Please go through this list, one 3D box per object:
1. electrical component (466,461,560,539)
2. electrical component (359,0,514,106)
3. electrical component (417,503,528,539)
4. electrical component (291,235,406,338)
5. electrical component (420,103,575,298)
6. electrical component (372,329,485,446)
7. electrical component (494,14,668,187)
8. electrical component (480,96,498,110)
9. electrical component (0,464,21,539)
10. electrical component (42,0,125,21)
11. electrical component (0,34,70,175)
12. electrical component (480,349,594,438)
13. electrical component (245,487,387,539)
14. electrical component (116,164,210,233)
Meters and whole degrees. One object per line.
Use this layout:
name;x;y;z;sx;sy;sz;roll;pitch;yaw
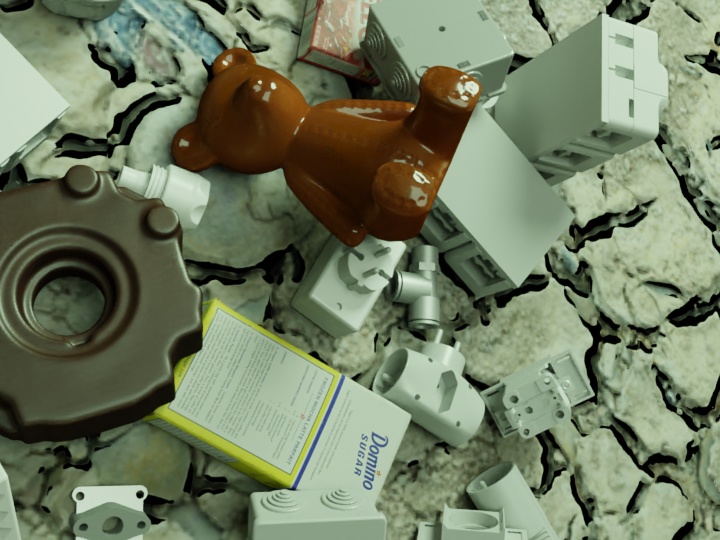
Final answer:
electrical component;0.122;0.194;0.835;0.043;0.043;0.081;-33;95;-29
electrical component;0.059;-0.169;0.820;0.100;0.048;0.099;-21;67;-17
electrical component;0.083;0.212;0.797;0.081;0.042;0.063;3;97;7
electrical component;0.000;0.000;0.798;0.047;0.076;0.083;38;64;-15
electrical component;0.086;-0.063;0.865;0.150;0.062;0.089;48;62;-10
electrical component;0.058;0.083;0.828;0.077;0.043;0.079;35;56;-19
electrical component;0.176;-0.131;0.876;0.062;0.150;0.089;10;74;-24
electrical component;0.088;-0.143;0.893;0.040;0.046;0.040;6;76;-26
electrical component;-0.245;0.133;0.648;0.047;0.083;0.076;-24;52;-29
electrical component;-0.194;-0.220;0.763;0.080;0.051;0.080;6;76;-26
electrical component;-0.275;-0.082;0.683;0.089;0.062;0.150;47;62;-10
electrical component;0.139;0.101;0.847;0.081;0.064;0.042;-28;93;12
electrical component;-0.033;0.196;0.726;0.100;0.048;0.099;0;106;-13
electrical component;-0.140;-0.054;0.757;0.062;0.043;0.043;20;70;-20
